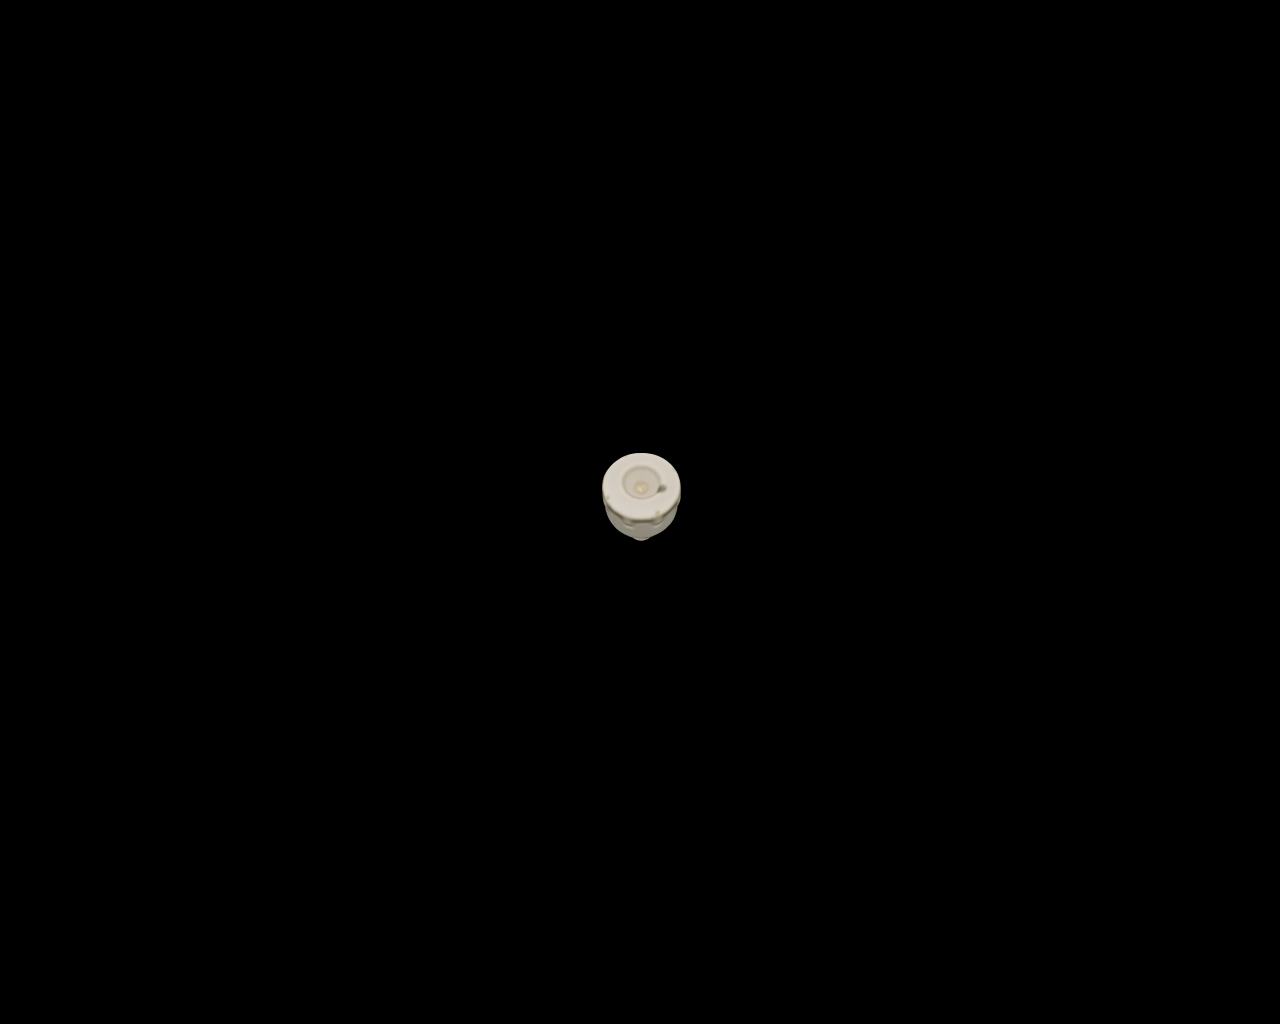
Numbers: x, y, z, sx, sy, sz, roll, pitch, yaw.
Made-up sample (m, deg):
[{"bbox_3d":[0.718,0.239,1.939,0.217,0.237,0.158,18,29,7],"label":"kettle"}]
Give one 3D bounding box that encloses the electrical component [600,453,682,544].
[{"bbox_3d":[0.001,-0.003,0.650,0.048,0.048,0.062,0,-30,0],"label":"electrical component"}]
